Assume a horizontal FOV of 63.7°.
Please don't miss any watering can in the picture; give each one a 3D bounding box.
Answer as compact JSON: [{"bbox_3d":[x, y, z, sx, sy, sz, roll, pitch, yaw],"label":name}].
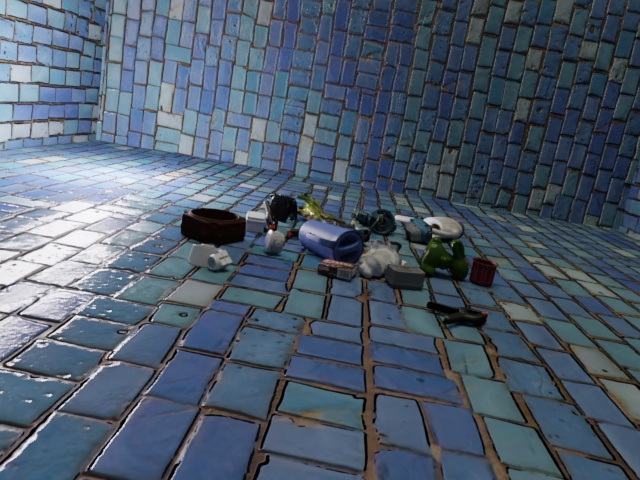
[{"bbox_3d":[0.547,-0.070,2.494,0.224,0.103,0.351,0,17,-37],"label":"watering can"}]

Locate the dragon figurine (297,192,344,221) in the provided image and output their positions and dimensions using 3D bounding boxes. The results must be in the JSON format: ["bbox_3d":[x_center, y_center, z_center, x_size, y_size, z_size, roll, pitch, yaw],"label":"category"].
[{"bbox_3d":[0.007,-0.122,2.424,0.244,0.121,0.413,32,18,14],"label":"dragon figurine"}]

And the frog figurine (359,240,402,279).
[{"bbox_3d":[0.198,0.083,1.736,0.138,0.119,0.163,21,51,14],"label":"frog figurine"}]
